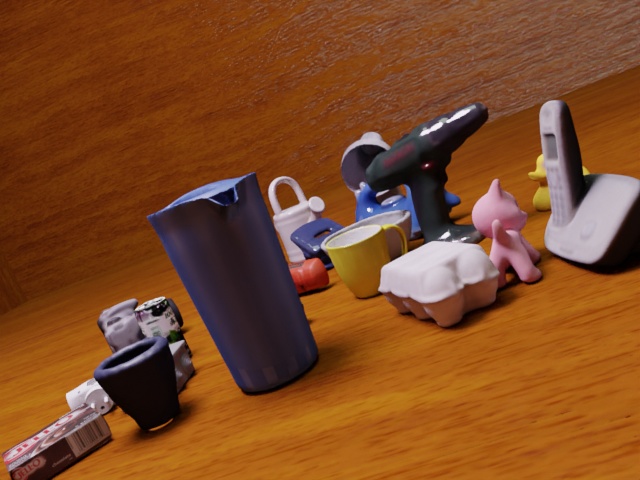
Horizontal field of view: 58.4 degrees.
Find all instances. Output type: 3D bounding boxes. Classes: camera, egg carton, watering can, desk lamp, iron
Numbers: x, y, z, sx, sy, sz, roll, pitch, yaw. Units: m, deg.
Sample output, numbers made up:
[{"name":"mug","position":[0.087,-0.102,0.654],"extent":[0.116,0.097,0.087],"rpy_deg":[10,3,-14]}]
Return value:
[{"name":"camera","position":[-0.323,0.154,1.045],"extent":[0.137,0.101,0.142],"rpy_deg":[-26,11,-25]},{"name":"egg carton","position":[0.141,0.050,0.690],"extent":[0.107,0.069,0.150],"rpy_deg":[-25,10,-19]},{"name":"watering can","position":[-0.050,-0.055,1.311],"extent":[0.172,0.194,0.101],"rpy_deg":[-16,11,29]},{"name":"desk lamp","position":[0.133,-0.132,1.268],"extent":[0.117,0.214,0.203],"rpy_deg":[-19,10,17]},{"name":"iron","position":[0.142,-0.075,1.153],"extent":[0.257,0.141,0.119],"rpy_deg":[-12,14,46]}]

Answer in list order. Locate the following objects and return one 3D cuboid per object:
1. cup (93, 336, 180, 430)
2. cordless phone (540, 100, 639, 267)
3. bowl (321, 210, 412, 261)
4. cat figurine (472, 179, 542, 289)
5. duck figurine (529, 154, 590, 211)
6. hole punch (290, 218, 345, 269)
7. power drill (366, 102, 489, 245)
[{"name":"cup","position":[-0.210,0.175,0.701],"extent":[0.091,0.095,0.117],"rpy_deg":[-22,10,2]},{"name":"cordless phone","position":[0.297,-0.069,0.649],"extent":[0.094,0.185,0.147],"rpy_deg":[-22,10,-2]},{"name":"bowl","position":[0.091,0.010,0.998],"extent":[0.167,0.075,0.167],"rpy_deg":[-21,10,4]},{"name":"cat figurine","position":[0.225,-0.015,0.712],"extent":[0.067,0.118,0.128],"rpy_deg":[-18,11,22]},{"name":"duck figurine","position":[0.391,-0.105,0.941],"extent":[0.104,0.086,0.077],"rpy_deg":[-23,10,-8]},{"name":"hole punch","position":[0.011,0.004,1.161],"extent":[0.109,0.091,0.100],"rpy_deg":[-27,11,-30]},{"name":"power drill","position":[0.192,-0.091,0.930],"extent":[0.228,0.208,0.076],"rpy_deg":[-15,12,36]}]
